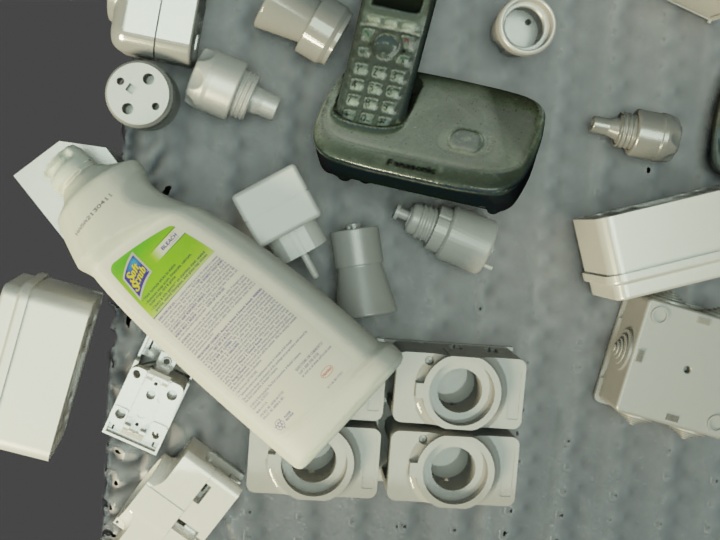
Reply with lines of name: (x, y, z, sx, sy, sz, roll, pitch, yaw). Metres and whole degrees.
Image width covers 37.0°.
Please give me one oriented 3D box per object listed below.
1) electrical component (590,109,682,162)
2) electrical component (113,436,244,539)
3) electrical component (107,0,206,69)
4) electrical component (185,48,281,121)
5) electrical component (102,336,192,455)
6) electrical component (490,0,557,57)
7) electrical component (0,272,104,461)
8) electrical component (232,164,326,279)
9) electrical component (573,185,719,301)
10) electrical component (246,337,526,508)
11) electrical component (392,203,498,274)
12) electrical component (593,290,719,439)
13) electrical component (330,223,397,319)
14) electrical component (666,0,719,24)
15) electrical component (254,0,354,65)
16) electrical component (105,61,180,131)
electrical component: (0.195, -0.098, 0.764, 0.061, 0.035, 0.035, 11, 95, -2)
electrical component: (-0.132, 0.168, 0.758, 0.056, 0.050, 0.089, 38, 92, -7)
electrical component: (-0.134, -0.189, 0.722, 0.059, 0.053, 0.095, 11, 95, -5)
electrical component: (-0.086, -0.122, 0.737, 0.062, 0.043, 0.043, 22, 93, -7)
electrical component: (-0.145, 0.087, 0.743, 0.042, 0.064, 0.081, 25, 93, -5)
electrical component: (0.111, -0.167, 0.745, 0.040, 0.046, 0.040, 0, 95, -4)
electrical component: (-0.220, 0.063, 0.728, 0.057, 0.078, 0.113, 16, 94, -8)
electrical component: (-0.048, -0.028, 0.737, 0.047, 0.065, 0.076, -28, 97, -1)
electrical component: (0.215, -0.020, 0.751, 0.113, 0.078, 0.057, -13, 93, -3)
electrical component: (0.017, 0.105, 0.757, 0.186, 0.060, 0.105, 4, 95, -4)
electrical component: (0.061, -0.027, 0.758, 0.078, 0.040, 0.040, 22, 94, -5)
electrical component: (0.228, 0.068, 0.775, 0.100, 0.048, 0.099, 16, 94, -5)
electrical component: (0.000, 0.000, 0.757, 0.044, 0.044, 0.065, -8, 91, -3)
electrical component: (0.225, -0.220, 0.740, 0.096, 0.061, 0.061, 23, 94, -6)
electrical component: (-0.038, -0.172, 0.735, 0.055, 0.045, 0.045, 30, 93, -7)
electrical component: (-0.146, -0.117, 0.727, 0.045, 0.055, 0.045, 0, 95, -4)
